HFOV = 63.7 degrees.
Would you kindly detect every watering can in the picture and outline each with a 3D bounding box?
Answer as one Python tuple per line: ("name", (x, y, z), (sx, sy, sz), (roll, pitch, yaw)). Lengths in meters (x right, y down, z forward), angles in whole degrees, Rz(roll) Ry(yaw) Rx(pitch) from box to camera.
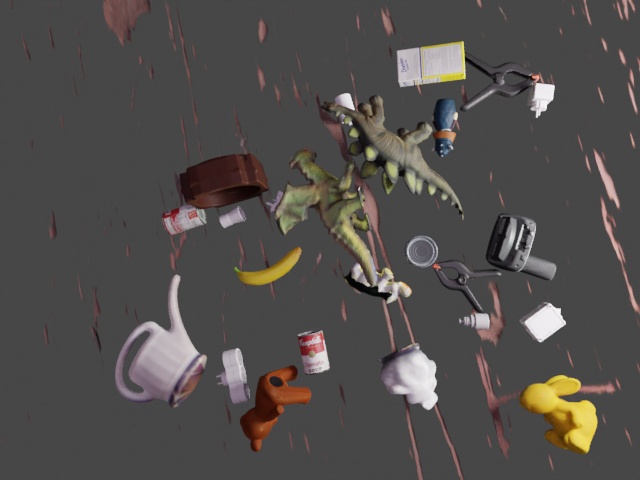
("watering can", (-0.398, 0.287, 1.363), (0.225, 0.103, 0.348), (30, 89, 7))

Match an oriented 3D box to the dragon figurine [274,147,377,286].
("dragon figurine", (0.004, -0.068, 1.342), (0.242, 0.120, 0.417), (-10, 71, 7))

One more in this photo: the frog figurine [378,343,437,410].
("frog figurine", (0.230, 0.351, 1.291), (0.138, 0.120, 0.161), (-20, 72, -15))
